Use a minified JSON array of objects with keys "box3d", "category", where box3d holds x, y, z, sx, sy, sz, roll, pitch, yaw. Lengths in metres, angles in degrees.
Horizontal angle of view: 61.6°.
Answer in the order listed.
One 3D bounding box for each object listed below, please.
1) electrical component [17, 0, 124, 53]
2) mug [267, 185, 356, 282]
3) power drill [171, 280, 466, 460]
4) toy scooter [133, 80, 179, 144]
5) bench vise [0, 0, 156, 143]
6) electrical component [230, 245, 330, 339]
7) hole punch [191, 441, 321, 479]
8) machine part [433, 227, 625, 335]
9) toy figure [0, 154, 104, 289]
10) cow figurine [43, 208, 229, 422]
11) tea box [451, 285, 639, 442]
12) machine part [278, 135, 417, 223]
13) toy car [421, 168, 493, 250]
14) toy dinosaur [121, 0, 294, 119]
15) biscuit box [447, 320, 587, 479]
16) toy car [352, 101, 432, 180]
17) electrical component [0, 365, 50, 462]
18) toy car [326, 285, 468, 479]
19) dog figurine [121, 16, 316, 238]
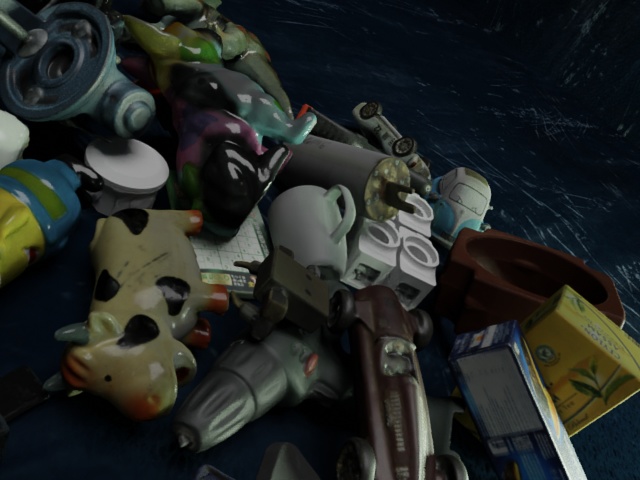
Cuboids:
[{"box3d":[-0.309,-0.269,0.651,0.134,0.114,0.058,26,37,-8],"category":"electrical component"},{"box3d":[-0.001,-0.002,0.582,0.080,0.109,0.107,33,31,-39],"category":"mug"},{"box3d":[0.014,0.139,0.457,0.207,0.086,0.232,29,32,6],"category":"power drill"},{"box3d":[-0.174,-0.160,0.663,0.135,0.075,0.184,-15,54,-47],"category":"toy scooter"},{"box3d":[-0.267,-0.184,0.490,0.224,0.129,0.240,44,-1,23],"category":"bench vise"},{"box3d":[-0.034,0.043,0.455,0.078,0.045,0.102,36,21,-23],"category":"electrical component"},{"box3d":[-0.040,0.206,0.334,0.115,0.092,0.142,56,26,-20],"category":"hole punch"},{"box3d":[0.250,0.068,0.662,0.202,0.087,0.201,19,23,14],"category":"machine part"},{"box3d":[-0.251,-0.009,0.414,0.089,0.082,0.180,22,39,3],"category":"toy figure"},{"box3d":[-0.144,0.050,0.423,0.127,0.085,0.195,6,40,-31],"category":"cow figurine"},{"box3d":[0.217,0.138,0.529,0.098,0.169,0.068,41,35,13],"category":"tea box"},{"box3d":[0.023,-0.081,0.657,0.079,0.079,0.244,-3,20,-41],"category":"machine part"},{"box3d":[0.214,-0.057,0.823,0.109,0.103,0.162,32,36,-4],"category":"toy car"},{"box3d":[-0.154,-0.296,0.816,0.405,0.131,0.192,44,36,4],"category":"toy dinosaur"},{"box3d":[0.184,0.177,0.478,0.202,0.059,0.063,66,27,-3],"category":"biscuit box"},{"box3d":[0.118,-0.161,0.888,0.073,0.056,0.202,40,14,-48],"category":"toy car"},{"box3d":[-0.223,0.108,0.323,0.075,0.047,0.119,46,38,16],"category":"electrical component"},{"box3d":[0.055,0.112,0.408,0.089,0.053,0.202,20,36,-18],"category":"toy car"},{"box3d":[-0.130,-0.130,0.563,0.219,0.108,0.191,35,62,-4],"category":"dog figurine"}]
